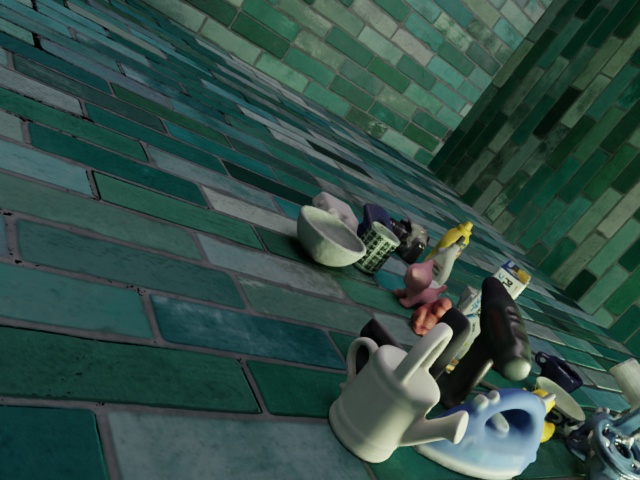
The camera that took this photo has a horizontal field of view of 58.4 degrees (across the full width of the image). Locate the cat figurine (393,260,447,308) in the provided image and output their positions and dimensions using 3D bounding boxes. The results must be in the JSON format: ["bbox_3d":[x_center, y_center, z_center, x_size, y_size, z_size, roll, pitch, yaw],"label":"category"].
[{"bbox_3d":[0.231,0.102,1.297,0.128,0.117,0.067,27,20,-26],"label":"cat figurine"}]

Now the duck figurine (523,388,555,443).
[{"bbox_3d":[0.417,0.332,1.110,0.104,0.086,0.078,38,18,6],"label":"duck figurine"}]

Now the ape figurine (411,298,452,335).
[{"bbox_3d":[0.241,0.159,1.212,0.078,0.092,0.076,37,18,2],"label":"ape figurine"}]

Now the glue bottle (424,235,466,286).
[{"bbox_3d":[0.316,0.056,1.479,0.078,0.173,0.037,43,19,21],"label":"glue bottle"}]

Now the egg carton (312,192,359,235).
[{"bbox_3d":[0.032,-0.057,1.410,0.107,0.069,0.150,27,20,-26],"label":"egg carton"}]

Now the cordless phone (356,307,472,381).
[{"bbox_3d":[0.143,0.158,0.884,0.094,0.185,0.147,13,29,-51],"label":"cordless phone"}]

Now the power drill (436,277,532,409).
[{"bbox_3d":[0.279,0.191,1.013,0.076,0.208,0.229,30,19,-17],"label":"power drill"}]

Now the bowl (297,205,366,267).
[{"bbox_3d":[0.011,0.004,1.208,0.168,0.074,0.167,32,18,-12],"label":"bowl"}]

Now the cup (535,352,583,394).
[{"bbox_3d":[0.531,0.323,1.327,0.117,0.095,0.092,38,18,6],"label":"cup"}]

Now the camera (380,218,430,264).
[{"bbox_3d":[0.235,-0.022,1.644,0.137,0.100,0.143,31,18,-16],"label":"camera"}]

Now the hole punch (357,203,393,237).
[{"bbox_3d":[0.153,-0.033,1.536,0.109,0.091,0.100,17,26,-46],"label":"hole punch"}]

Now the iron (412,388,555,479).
[{"bbox_3d":[0.262,0.276,0.876,0.259,0.141,0.118,19,24,-42],"label":"iron"}]

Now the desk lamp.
[{"bbox_3d":[0.640,0.371,1.215,0.202,0.213,0.118,46,21,30],"label":"desk lamp"}]

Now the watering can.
[{"bbox_3d":[0.110,0.188,0.734,0.173,0.194,0.101,37,18,4],"label":"watering can"}]

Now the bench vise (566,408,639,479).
[{"bbox_3d":[0.572,0.363,1.101,0.122,0.219,0.207,31,18,-14],"label":"bench vise"}]
